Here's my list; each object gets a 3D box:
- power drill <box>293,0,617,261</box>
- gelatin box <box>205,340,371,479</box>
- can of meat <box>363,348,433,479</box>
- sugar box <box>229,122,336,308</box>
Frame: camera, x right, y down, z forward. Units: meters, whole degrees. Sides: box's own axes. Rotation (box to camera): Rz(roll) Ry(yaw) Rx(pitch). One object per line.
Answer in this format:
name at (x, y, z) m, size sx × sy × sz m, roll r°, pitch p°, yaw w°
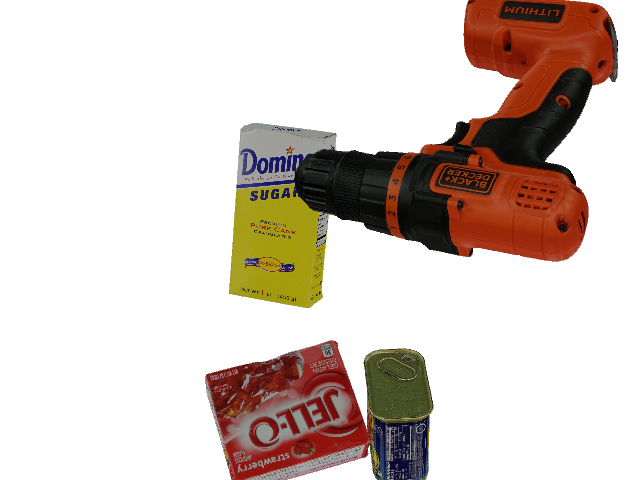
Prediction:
power drill at (0.095, -0.074, 0.669) m, size 0.185 × 0.187 × 0.057 m, roll 13°, pitch -33°, yaw 26°
gelatin box at (-0.021, 0.110, 0.671) m, size 0.089 × 0.073 × 0.030 m, roll -14°, pitch -28°, yaw -11°
can of meat at (0.071, 0.164, 0.991) m, size 0.057 × 0.084 × 0.102 m, roll -3°, pitch 31°, yaw -1°
sugar box at (-0.040, -0.026, 1.085) m, size 0.093 × 0.176 × 0.048 m, roll 9°, pitch 16°, yaw 18°
